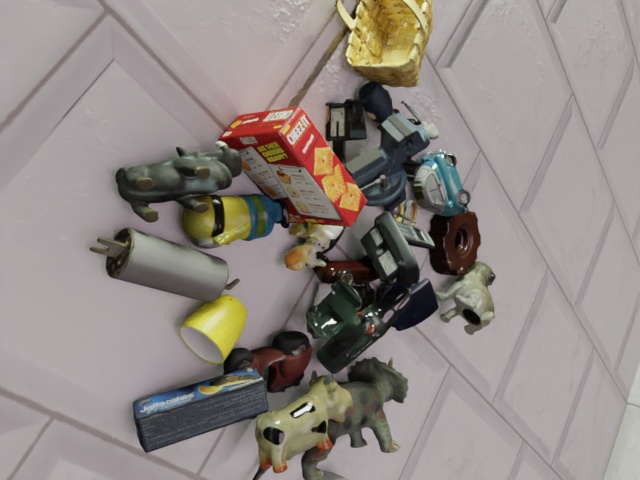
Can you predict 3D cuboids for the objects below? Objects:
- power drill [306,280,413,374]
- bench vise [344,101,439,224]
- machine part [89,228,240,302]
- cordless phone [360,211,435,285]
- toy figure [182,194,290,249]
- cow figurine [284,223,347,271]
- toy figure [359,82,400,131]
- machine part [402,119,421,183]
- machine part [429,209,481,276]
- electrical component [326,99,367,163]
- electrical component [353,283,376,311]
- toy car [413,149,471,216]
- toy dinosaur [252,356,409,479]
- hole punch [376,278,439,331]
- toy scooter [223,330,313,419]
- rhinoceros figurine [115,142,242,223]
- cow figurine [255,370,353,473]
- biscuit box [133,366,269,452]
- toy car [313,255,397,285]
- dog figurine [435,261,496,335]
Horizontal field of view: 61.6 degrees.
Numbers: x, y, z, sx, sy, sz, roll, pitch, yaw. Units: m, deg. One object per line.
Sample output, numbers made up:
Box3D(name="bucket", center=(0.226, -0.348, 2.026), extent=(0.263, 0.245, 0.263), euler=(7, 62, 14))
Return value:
Box3D(name="power drill", center=(0.069, 0.147, 1.025), extent=(0.232, 0.086, 0.207), euler=(-44, 153, 0))
Box3D(name="bench vise", center=(0.145, -0.136, 1.089), extent=(0.223, 0.129, 0.240), euler=(-42, 147, -11))
Box3D(name="machine part", center=(-0.228, 0.041, 0.815), extent=(0.243, 0.079, 0.079), euler=(23, 80, -43))
Box3D(name="cordless phone", center=(0.186, 0.024, 1.094), extent=(0.184, 0.088, 0.147), euler=(9, 45, -44))
Box3D(name="toy figure", center=(-0.139, -0.038, 0.884), extent=(0.180, 0.082, 0.089), euler=(-15, 87, -33))
Box3D(name="cow figurine", center=(-0.004, -0.003, 1.022), extent=(0.098, 0.068, 0.167), euler=(46, 66, -43))
Box3D(name="toy figure", center=(0.138, -0.262, 1.119), extent=(0.064, 0.058, 0.154), euler=(-34, 132, 13))
Box3D(name="machine part", center=(0.192, -0.200, 1.192), extent=(0.084, 0.039, 0.138), euler=(5, 94, -38))
Box3D(name="machine part", center=(0.337, 0.001, 1.339), extent=(0.179, 0.056, 0.179), euler=(-6, 98, -42))
Box3D(name="electrical component", center=(0.050, -0.209, 1.036), extent=(0.048, 0.075, 0.119), euler=(-9, 97, -41))
Box3D(name="electrical component", center=(0.088, 0.137, 1.140), extent=(0.078, 0.045, 0.102), euler=(-53, 135, -61))
Box3D(name="toy car", center=(0.267, -0.119, 1.230), extent=(0.103, 0.109, 0.161), euler=(-26, 105, -19))
Box3D(name="toy dinosaur", center=(0.035, 0.347, 1.076), extent=(0.405, 0.131, 0.192), euler=(-6, 87, -37))
Box3D(name="hole punch", center=(0.197, 0.138, 1.200), extent=(0.116, 0.092, 0.142), euler=(-48, 138, -22))
Box3D(name="toy scooter", center=(-0.090, 0.246, 0.969), extent=(0.184, 0.075, 0.135), euler=(-11, 103, -38))
Box3D(name="rhinoceros figurine", center=(-0.203, -0.091, 0.804), extent=(0.190, 0.112, 0.073), euler=(-19, 125, -27))
Box3D(name="cow figurine", center=(-0.026, 0.313, 0.956), extent=(0.195, 0.085, 0.127), euler=(-14, 91, -32))
Box3D(name="biscuit box", center=(-0.188, 0.264, 0.852), extent=(0.203, 0.059, 0.062), euler=(-12, 104, -22))
Box3D(name="toy car", center=(0.074, 0.066, 1.084), extent=(0.202, 0.089, 0.053), euler=(2, 105, -44))
Box3D(name="dog figurine", center=(0.403, 0.129, 1.344), extent=(0.190, 0.173, 0.121), euler=(-37, 130, -25))
